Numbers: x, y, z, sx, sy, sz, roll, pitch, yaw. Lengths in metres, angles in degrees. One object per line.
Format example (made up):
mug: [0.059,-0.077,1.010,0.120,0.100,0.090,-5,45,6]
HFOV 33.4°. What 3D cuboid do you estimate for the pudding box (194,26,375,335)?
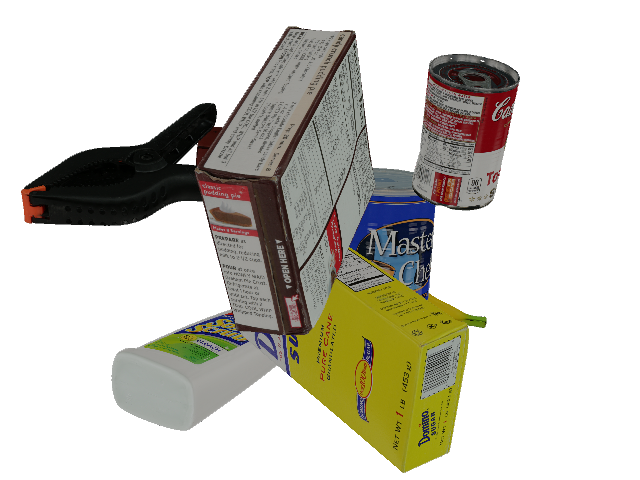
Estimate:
pudding box: [-0.011,-0.028,0.470,0.039,0.090,0.113,4,42,18]

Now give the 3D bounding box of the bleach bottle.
bleach bottle: [-0.095,0.110,1.098,0.103,0.068,0.250,15,23,26]

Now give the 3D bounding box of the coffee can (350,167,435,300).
coffee can: [0.054,0.010,0.998,0.103,0.140,0.103,3,14,-1]

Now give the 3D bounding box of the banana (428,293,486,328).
banana: [0.107,0.057,1.203,0.069,0.037,0.198,3,24,-27]

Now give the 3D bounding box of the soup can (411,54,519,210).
soup can: [0.109,-0.082,0.817,0.068,0.102,0.068,5,30,-3]

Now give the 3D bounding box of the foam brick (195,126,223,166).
foam brick: [-0.093,-0.086,1.140,0.078,0.051,0.053,5,30,-3]

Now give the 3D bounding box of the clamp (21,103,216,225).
clamp: [-0.126,-0.048,0.837,0.209,0.036,0.165,-22,39,-33]

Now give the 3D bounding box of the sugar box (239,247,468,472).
sugar box: [0.013,0.056,0.671,0.048,0.093,0.176,-17,34,-37]
